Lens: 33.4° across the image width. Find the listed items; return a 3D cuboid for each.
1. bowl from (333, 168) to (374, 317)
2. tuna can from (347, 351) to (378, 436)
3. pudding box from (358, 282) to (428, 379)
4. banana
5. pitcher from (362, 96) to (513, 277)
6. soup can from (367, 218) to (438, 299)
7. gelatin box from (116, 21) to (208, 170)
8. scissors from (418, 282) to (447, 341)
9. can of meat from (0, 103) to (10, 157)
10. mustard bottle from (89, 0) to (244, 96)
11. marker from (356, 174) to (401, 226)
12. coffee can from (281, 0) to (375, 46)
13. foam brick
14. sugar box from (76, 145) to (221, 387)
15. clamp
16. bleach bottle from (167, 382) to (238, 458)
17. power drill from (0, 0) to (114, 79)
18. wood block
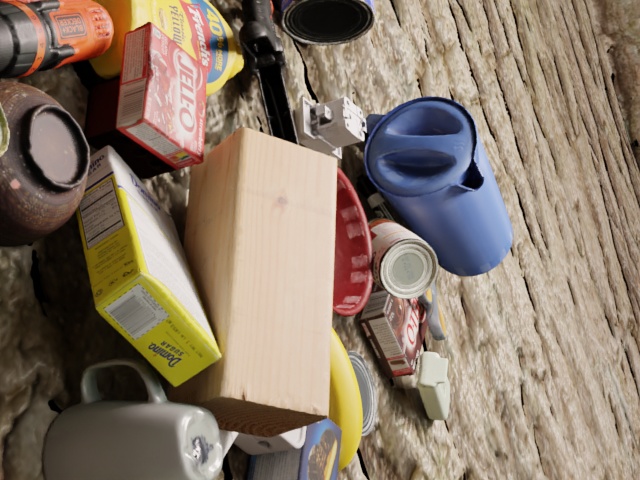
[{"bbox_3d":[-0.007,0.001,1.063,0.162,0.055,0.162,35,48,-52],"label":"bowl"},{"bbox_3d":[0.024,0.157,1.075,0.086,0.034,0.086,36,48,-52],"label":"tuna can"},{"bbox_3d":[0.086,0.089,1.219,0.090,0.039,0.113,63,29,-24],"label":"pudding box"},{"bbox_3d":[0.001,0.133,1.007,0.069,0.037,0.198,-9,83,-20],"label":"banana"},{"bbox_3d":[0.145,-0.058,1.282,0.242,0.145,0.149,51,29,-54],"label":"pitcher"},{"bbox_3d":[0.080,0.019,1.156,0.068,0.068,0.102,67,-8,-19],"label":"soup can"},{"bbox_3d":[-0.118,-0.109,0.811,0.073,0.030,0.089,37,47,-51],"label":"gelatin box"},{"bbox_3d":[0.124,0.037,1.289,0.202,0.016,0.096,-96,161,-50],"label":"scissors"},{"bbox_3d":[-0.242,-0.084,0.621,0.057,0.084,0.102,-35,109,-62],"label":"can of meat"},{"bbox_3d":[-0.124,-0.170,0.917,0.191,0.058,0.096,7,73,-62],"label":"mustard bottle"},{"bbox_3d":[0.078,-0.024,1.238,0.121,0.020,0.020,58,26,9],"label":"marker"},{"bbox_3d":[0.007,-0.301,1.177,0.102,0.103,0.140,31,52,-55],"label":"coffee can"},{"bbox_3d":[-0.142,-0.091,0.851,0.078,0.053,0.051,35,48,-51],"label":"foam brick"},{"bbox_3d":[-0.128,0.014,0.755,0.093,0.048,0.176,54,2,-36],"label":"sugar box"},{"bbox_3d":[-0.049,-0.165,1.022,0.210,0.036,0.164,-99,176,-57],"label":"clamp"},{"bbox_3d":[-0.084,0.078,0.866,0.102,0.068,0.250,67,27,-48],"label":"bleach bottle"},{"bbox_3d":[-0.227,-0.205,0.738,0.184,0.057,0.187,-35,112,-65],"label":"power drill"},{"bbox_3d":[-0.048,0.034,0.802,0.090,0.090,0.206,17,63,-28],"label":"wood block"}]
